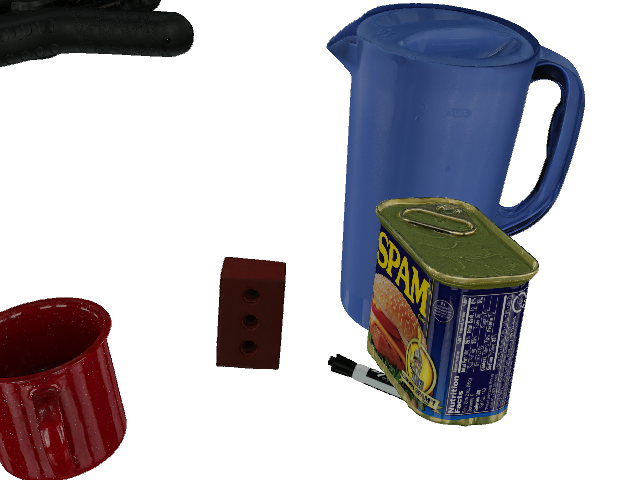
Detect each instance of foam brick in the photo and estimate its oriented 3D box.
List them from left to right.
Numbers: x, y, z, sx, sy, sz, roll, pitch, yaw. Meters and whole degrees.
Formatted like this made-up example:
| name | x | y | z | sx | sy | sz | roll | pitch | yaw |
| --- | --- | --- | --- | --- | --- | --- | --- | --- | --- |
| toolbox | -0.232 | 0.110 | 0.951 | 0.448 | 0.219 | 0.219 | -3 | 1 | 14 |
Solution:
| name | x | y | z | sx | sy | sz | roll | pitch | yaw |
| --- | --- | --- | --- | --- | --- | --- | --- | --- | --- |
| foam brick | -0.056 | 0.059 | 0.871 | 0.053 | 0.078 | 0.051 | 3 | 16 | -1 |

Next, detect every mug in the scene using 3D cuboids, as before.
| name | x | y | z | sx | sy | sz | roll | pitch | yaw |
| --- | --- | --- | --- | --- | --- | --- | --- | --- | --- |
| mug | -0.162 | 0.098 | 0.646 | 0.093 | 0.081 | 0.117 | -16 | 28 | -14 |

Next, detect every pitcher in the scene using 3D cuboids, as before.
| name | x | y | z | sx | sy | sz | roll | pitch | yaw |
| --- | --- | --- | --- | --- | --- | --- | --- | --- | --- |
| pitcher | 0.090 | -0.047 | 0.809 | 0.144 | 0.243 | 0.149 | -20 | 38 | -36 |

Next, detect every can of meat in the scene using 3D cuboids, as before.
| name | x | y | z | sx | sy | sz | roll | pitch | yaw |
| --- | --- | --- | --- | --- | --- | --- | --- | --- | --- |
| can of meat | 0.063 | 0.035 | 0.548 | 0.057 | 0.084 | 0.102 | -3 | 24 | -18 |

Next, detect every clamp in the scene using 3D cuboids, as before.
| name | x | y | z | sx | sy | sz | roll | pitch | yaw |
| --- | --- | --- | --- | --- | --- | --- | --- | --- | --- |
| clamp | -0.163 | -0.131 | 0.636 | 0.171 | 0.039 | 0.120 | -3 | 22 | -7 |

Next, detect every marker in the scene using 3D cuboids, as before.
| name | x | y | z | sx | sy | sz | roll | pitch | yaw |
| --- | --- | --- | --- | --- | --- | --- | --- | --- | --- |
| marker | 0.064 | 0.142 | 1.066 | 0.121 | 0.020 | 0.020 | 21 | 5 | 13 |
